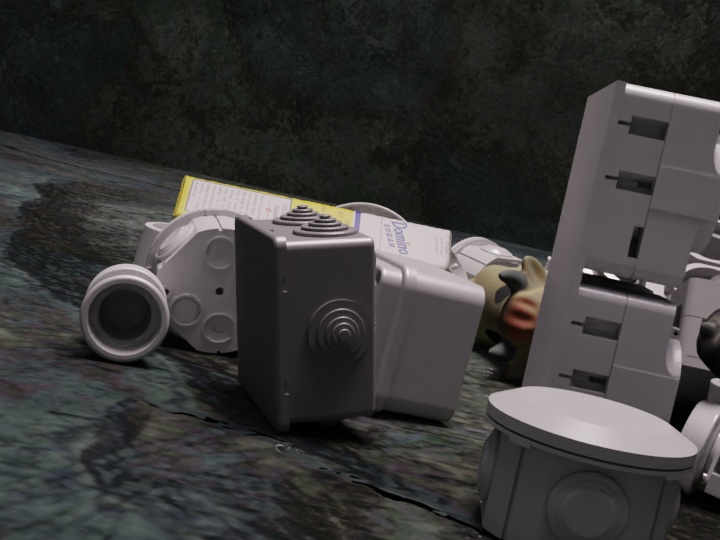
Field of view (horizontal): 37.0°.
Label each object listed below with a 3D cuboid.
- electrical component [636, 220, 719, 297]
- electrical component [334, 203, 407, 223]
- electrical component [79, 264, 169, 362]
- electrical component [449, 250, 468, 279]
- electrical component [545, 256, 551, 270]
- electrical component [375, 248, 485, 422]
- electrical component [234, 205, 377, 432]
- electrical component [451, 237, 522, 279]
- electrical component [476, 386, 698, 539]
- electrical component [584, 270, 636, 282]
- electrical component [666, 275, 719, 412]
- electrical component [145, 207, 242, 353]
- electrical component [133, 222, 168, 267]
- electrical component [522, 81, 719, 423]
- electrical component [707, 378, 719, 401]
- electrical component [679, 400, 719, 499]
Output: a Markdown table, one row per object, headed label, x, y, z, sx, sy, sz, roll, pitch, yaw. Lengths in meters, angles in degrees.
| label | x | y | z | sx | sy | sz | roll | pitch | yaw |
| --- | --- | --- | --- | --- | --- | --- | --- | --- | --- |
| electrical component | 0.306 | 0.028 | 0.812 | 0.186 | 0.060 | 0.105 | 13 | 46 | 8 |
| electrical component | 0.000 | 0.000 | 0.795 | 0.099 | 0.099 | 0.064 | 13 | -1 | 6 |
| electrical component | -0.124 | 0.021 | 0.568 | 0.045 | 0.045 | 0.055 | 11 | 5 | -13 |
| electrical component | 0.044 | 0.015 | 0.891 | 0.081 | 0.043 | 0.043 | -32 | -10 | 19 |
| electrical component | 0.221 | 0.042 | 0.972 | 0.121 | 0.078 | 0.063 | 13 | 28 | 8 |
| electrical component | 0.015 | 0.031 | 0.597 | 0.057 | 0.078 | 0.113 | 13 | 5 | -18 |
| electrical component | -0.027 | 0.021 | 0.515 | 0.048 | 0.099 | 0.100 | -3 | 10 | -17 |
| electrical component | 0.107 | 0.015 | 0.939 | 0.080 | 0.080 | 0.051 | 8 | 13 | -35 |
| electrical component | 0.085 | 0.078 | 0.415 | 0.080 | 0.051 | 0.080 | 12 | 6 | -1 |
| electrical component | 0.279 | 0.014 | 0.909 | 0.186 | 0.105 | 0.060 | 28 | -32 | 18 |
| electrical component | 0.233 | 0.052 | 0.690 | 0.089 | 0.061 | 0.150 | 12 | -14 | 4 |
| electrical component | -0.085 | 0.006 | 0.631 | 0.080 | 0.080 | 0.051 | 10 | 11 | -15 |
| electrical component | -0.113 | -0.008 | 0.793 | 0.108 | 0.060 | 0.108 | 12 | 6 | -1 |
| electrical component | 0.134 | 0.004 | 0.559 | 0.060 | 0.186 | 0.105 | 12 | 6 | 3 |
| electrical component | 0.215 | 0.089 | 0.588 | 0.055 | 0.047 | 0.055 | 12 | 6 | -1 |
| electrical component | 0.181 | 0.092 | 0.511 | 0.055 | 0.048 | 0.066 | 23 | 10 | 27 |
